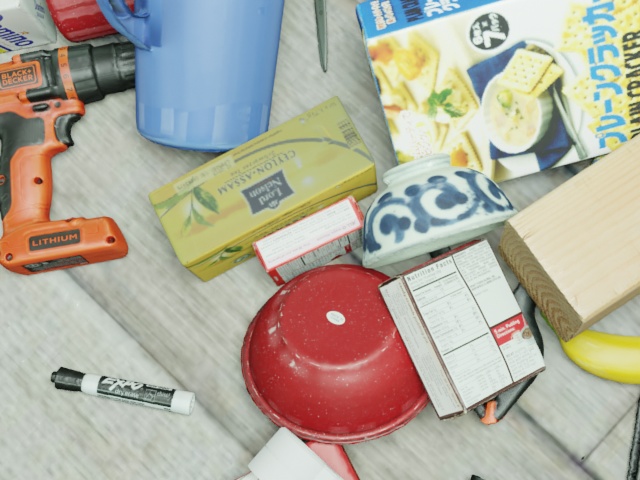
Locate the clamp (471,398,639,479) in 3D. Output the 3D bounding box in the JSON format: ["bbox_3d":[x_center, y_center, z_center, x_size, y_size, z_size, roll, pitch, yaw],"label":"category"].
[{"bbox_3d":[0.238,0.230,0.818,0.164,0.036,0.210,-33,81,-2],"label":"clamp"}]

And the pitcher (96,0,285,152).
[{"bbox_3d":[-0.095,-0.196,0.837,0.149,0.145,0.243,6,105,2],"label":"pitcher"}]

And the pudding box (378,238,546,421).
[{"bbox_3d":[0.107,0.065,0.795,0.089,0.039,0.113,-21,82,-30],"label":"pudding box"}]

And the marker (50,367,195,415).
[{"bbox_3d":[-0.163,0.124,0.880,0.121,0.020,0.020,10,81,7],"label":"marker"}]

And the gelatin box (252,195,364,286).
[{"bbox_3d":[-0.006,0.001,0.861,0.089,0.073,0.030,-26,78,0],"label":"gelatin box"}]

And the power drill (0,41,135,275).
[{"bbox_3d":[-0.213,-0.073,0.903,0.184,0.057,0.187,-12,77,1],"label":"power drill"}]

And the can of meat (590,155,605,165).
[{"bbox_3d":[0.259,-0.017,0.852,0.102,0.057,0.084,11,79,6],"label":"can of meat"}]

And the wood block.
[{"bbox_3d":[0.243,-0.023,0.779,0.206,0.090,0.091,-32,75,-4],"label":"wood block"}]

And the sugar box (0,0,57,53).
[{"bbox_3d":[-0.325,-0.185,0.912,0.176,0.093,0.048,-8,81,4],"label":"sugar box"}]

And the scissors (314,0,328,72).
[{"bbox_3d":[-0.016,-0.253,0.931,0.096,0.016,0.202,18,106,43],"label":"scissors"}]

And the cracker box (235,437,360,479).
[{"bbox_3d":[-0.046,0.267,0.819,0.213,0.072,0.164,-27,79,-1],"label":"cracker box"}]

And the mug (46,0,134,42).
[{"bbox_3d":[-0.186,-0.226,0.916,0.081,0.093,0.117,-12,53,7],"label":"mug"}]

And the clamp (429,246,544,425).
[{"bbox_3d":[0.149,0.060,0.853,0.120,0.039,0.171,-9,80,20],"label":"clamp"}]

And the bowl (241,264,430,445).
[{"bbox_3d":[0.016,0.073,0.823,0.162,0.055,0.162,-3,52,3],"label":"bowl"}]

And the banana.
[{"bbox_3d":[0.278,0.078,0.843,0.198,0.037,0.069,-5,80,4],"label":"banana"}]
